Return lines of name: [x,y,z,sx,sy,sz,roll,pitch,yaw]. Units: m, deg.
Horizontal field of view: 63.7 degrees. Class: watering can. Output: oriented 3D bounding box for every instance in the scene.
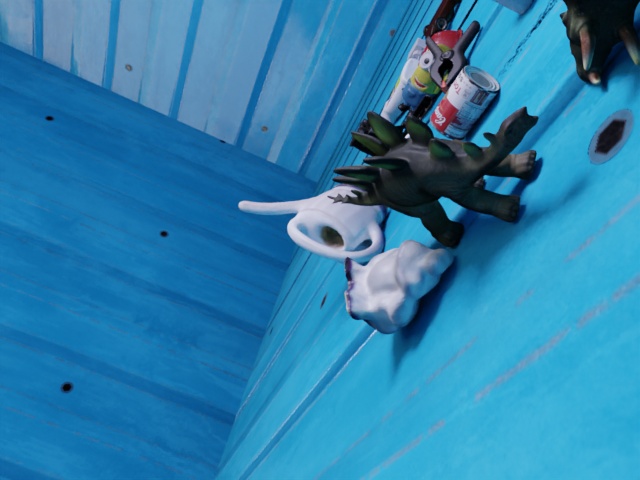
watering can: [0.004,-0.059,1.164,0.228,0.350,0.101,-38,-36,-41]

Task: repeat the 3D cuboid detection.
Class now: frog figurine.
frog figurine: [0.122,0.059,0.736,0.158,0.121,0.140,-23,17,23]
